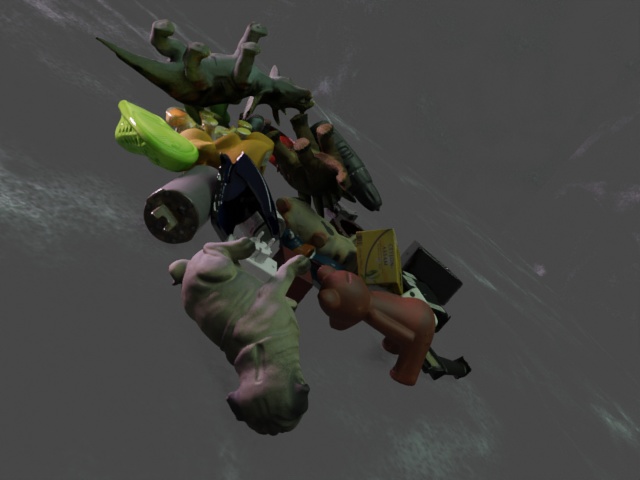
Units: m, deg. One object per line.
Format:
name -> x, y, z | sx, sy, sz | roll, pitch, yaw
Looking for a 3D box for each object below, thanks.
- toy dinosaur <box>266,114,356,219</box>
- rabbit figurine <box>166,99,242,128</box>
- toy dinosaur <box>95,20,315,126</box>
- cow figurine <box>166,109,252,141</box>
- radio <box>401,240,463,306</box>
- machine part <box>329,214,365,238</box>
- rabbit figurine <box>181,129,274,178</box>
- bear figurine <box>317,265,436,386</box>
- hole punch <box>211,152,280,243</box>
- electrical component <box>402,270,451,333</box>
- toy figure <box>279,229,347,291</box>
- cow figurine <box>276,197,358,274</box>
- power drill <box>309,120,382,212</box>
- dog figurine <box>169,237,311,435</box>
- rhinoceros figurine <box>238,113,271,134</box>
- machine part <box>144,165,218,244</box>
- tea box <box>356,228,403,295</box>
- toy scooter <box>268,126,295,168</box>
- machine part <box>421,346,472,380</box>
toy dinosaur -> -0.031, -0.146, 1.098 | 0.198, 0.105, 0.472 | 67, -11, -25
rabbit figurine -> -0.238, -0.273, 1.154 | 0.159, 0.121, 0.170 | 17, 43, -42
toy dinosaur -> -0.215, -0.314, 1.044 | 0.405, 0.192, 0.131 | -4, 50, -22
cow figurine -> -0.223, -0.200, 1.059 | 0.167, 0.098, 0.068 | 11, 31, -18
radio -> 0.259, 0.073, 1.280 | 0.131, 0.073, 0.229 | 40, 9, 3
machine part -> 0.078, 0.020, 1.143 | 0.179, 0.056, 0.179 | 36, 17, -13
rabbit figurine -> -0.190, -0.143, 0.974 | 0.173, 0.121, 0.162 | 26, 26, 6
bear figurine -> 0.073, 0.125, 0.829 | 0.196, 0.131, 0.120 | 15, 22, -12
hole punch -> -0.105, -0.060, 0.800 | 0.092, 0.116, 0.142 | 1, -18, 5
electrical component -> 0.192, 0.122, 1.114 | 0.114, 0.058, 0.134 | 26, 22, -41
toy figure -> -0.013, 0.039, 0.914 | 0.154, 0.064, 0.058 | 36, 53, 5
cow figurine -> -0.002, -0.003, 1.006 | 0.195, 0.085, 0.127 | 41, 24, 9
power drill -> 0.036, -0.135, 1.189 | 0.232, 0.086, 0.207 | 57, -14, 4
dog figurine -> -0.092, 0.102, 0.571 | 0.172, 0.121, 0.191 | 5, 41, 1
rhinoceros figurine -> -0.151, -0.221, 1.202 | 0.073, 0.112, 0.190 | 8, 37, -5
machine part -> -0.187, -0.055, 0.774 | 0.079, 0.079, 0.243 | 36, 17, -7
tea box -> 0.109, 0.049, 0.960 | 0.169, 0.068, 0.098 | 52, 33, -72
toy scooter -> -0.116, -0.244, 1.377 | 0.135, 0.075, 0.184 | 35, 15, -12
machine part -> 0.214, 0.218, 0.957 | 0.138, 0.039, 0.084 | 21, 17, -39
